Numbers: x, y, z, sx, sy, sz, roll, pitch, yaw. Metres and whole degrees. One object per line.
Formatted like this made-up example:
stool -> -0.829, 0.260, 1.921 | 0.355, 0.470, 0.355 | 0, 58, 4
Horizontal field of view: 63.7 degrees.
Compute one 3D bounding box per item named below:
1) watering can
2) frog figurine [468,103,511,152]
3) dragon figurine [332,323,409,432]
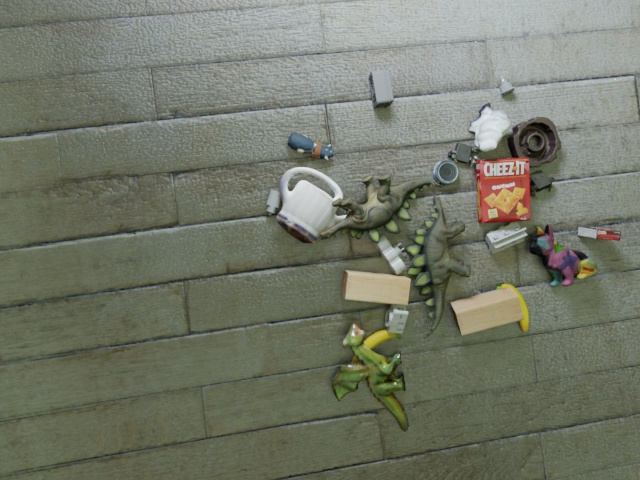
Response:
watering can -> 0.005, -0.084, 1.668 | 0.346, 0.225, 0.104 | 34, -7, -13
frog figurine -> 0.572, -0.355, 1.710 | 0.121, 0.163, 0.135 | 30, -54, -35
dragon figurine -> 0.159, 0.464, 1.674 | 0.243, 0.406, 0.123 | -7, 13, 3
